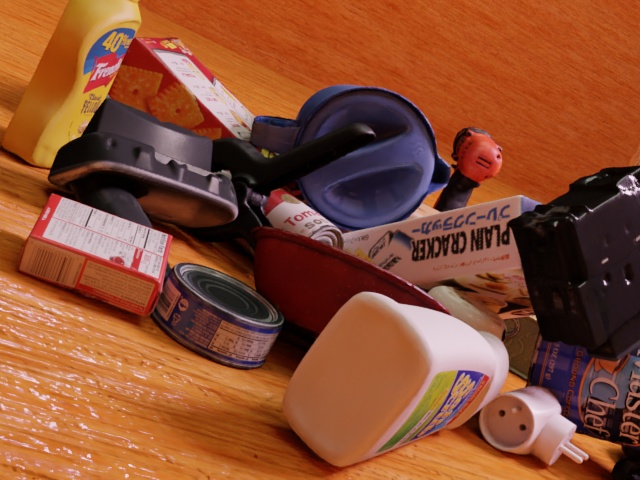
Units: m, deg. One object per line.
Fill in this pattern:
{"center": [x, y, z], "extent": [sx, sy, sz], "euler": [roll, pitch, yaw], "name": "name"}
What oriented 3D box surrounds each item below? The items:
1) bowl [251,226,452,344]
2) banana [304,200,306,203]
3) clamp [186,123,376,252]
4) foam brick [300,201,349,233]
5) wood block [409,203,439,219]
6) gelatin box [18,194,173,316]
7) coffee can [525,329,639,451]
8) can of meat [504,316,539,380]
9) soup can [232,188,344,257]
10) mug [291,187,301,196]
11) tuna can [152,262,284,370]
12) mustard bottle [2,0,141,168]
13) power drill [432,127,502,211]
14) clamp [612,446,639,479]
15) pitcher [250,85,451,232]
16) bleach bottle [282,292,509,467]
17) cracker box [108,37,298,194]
{"center": [0.012, 0.050, 0.779], "extent": [0.162, 0.055, 0.162], "euler": [24, -11, 5], "name": "bowl"}
{"center": [0.009, -0.024, 1.167], "extent": [0.198, 0.069, 0.037], "euler": [-133, -160, -71], "name": "banana"}
{"center": [-0.061, -0.027, 0.924], "extent": [0.210, 0.164, 0.036], "euler": [8, -9, 30], "name": "clamp"}
{"center": [-0.007, 0.001, 1.037], "extent": [0.052, 0.051, 0.078], "euler": [20, 14, -35], "name": "foam brick"}
{"center": [0.131, 0.023, 1.171], "extent": [0.206, 0.090, 0.091], "euler": [26, 12, -13], "name": "wood block"}
{"center": [-0.144, 0.009, 0.695], "extent": [0.089, 0.030, 0.073], "euler": [21, 21, -11], "name": "gelatin box"}
{"center": [0.251, 0.120, 0.892], "extent": [0.140, 0.103, 0.102], "euler": [13, 6, 20], "name": "coffee can"}
{"center": [0.204, 0.098, 1.093], "extent": [0.102, 0.057, 0.084], "euler": [30, 9, 7], "name": "can of meat"}
{"center": [-0.036, -0.008, 0.967], "extent": [0.102, 0.068, 0.068], "euler": [36, 14, 33], "name": "soup can"}
{"center": [-0.006, -0.087, 1.381], "extent": [0.117, 0.093, 0.081], "euler": [-11, -25, 41], "name": "mug"}
{"center": [-0.068, 0.050, 0.718], "extent": [0.086, 0.034, 0.086], "euler": [27, 11, -6], "name": "tuna can"}
{"center": [-0.202, -0.156, 0.915], "extent": [0.058, 0.192, 0.096], "euler": [30, 11, 8], "name": "mustard bottle"}
{"center": [0.159, -0.053, 1.327], "extent": [0.057, 0.188, 0.184], "euler": [26, 13, -2], "name": "power drill"}
{"center": [0.295, 0.196, 0.924], "extent": [0.120, 0.039, 0.171], "euler": [27, 9, -5], "name": "clamp"}
{"center": [0.023, -0.098, 1.076], "extent": [0.149, 0.145, 0.243], "euler": [56, 3, -12], "name": "pitcher"}
{"center": [0.074, 0.087, 0.710], "extent": [0.068, 0.103, 0.250], "euler": [43, 16, 23], "name": "bleach bottle"}
{"center": [-0.117, -0.114, 1.114], "extent": [0.213, 0.072, 0.164], "euler": [46, 12, -3], "name": "cracker box"}
